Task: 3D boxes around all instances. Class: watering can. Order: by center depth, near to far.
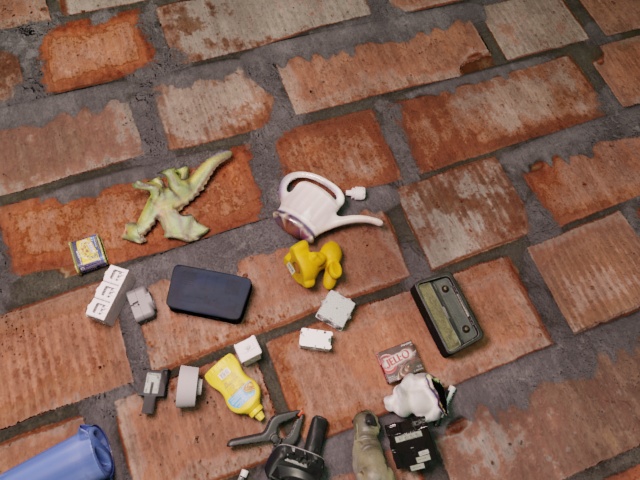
[{"bbox_3d":[0.005,-0.081,1.603,0.350,0.102,0.227,33,68,14],"label":"watering can"}]

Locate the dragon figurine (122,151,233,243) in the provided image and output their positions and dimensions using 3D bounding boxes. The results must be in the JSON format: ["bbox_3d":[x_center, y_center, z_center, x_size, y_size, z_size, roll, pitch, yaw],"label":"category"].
[{"bbox_3d":[-0.425,-0.111,1.599,0.412,0.121,0.243,-23,88,-13],"label":"dragon figurine"}]

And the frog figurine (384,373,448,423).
[{"bbox_3d":[0.264,0.442,1.425,0.158,0.124,0.137,-29,95,24],"label":"frog figurine"}]
